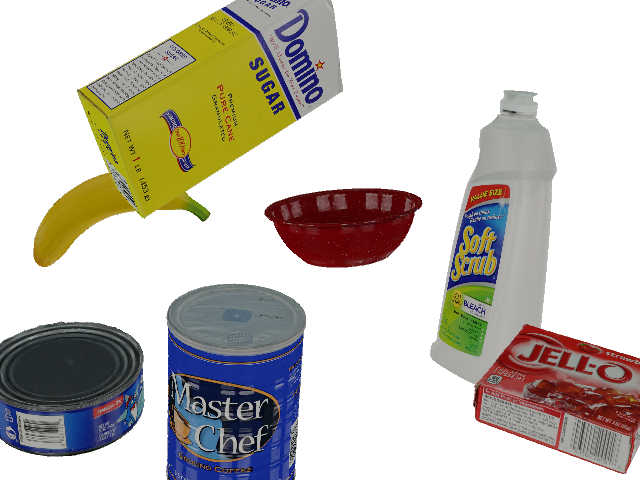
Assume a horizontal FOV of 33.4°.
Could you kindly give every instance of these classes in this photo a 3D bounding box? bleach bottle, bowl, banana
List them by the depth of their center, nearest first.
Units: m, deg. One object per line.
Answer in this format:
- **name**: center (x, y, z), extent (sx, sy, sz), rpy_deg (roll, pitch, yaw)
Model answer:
- **bleach bottle**: center (0.154, -0.004, 0.926), extent (0.068, 0.251, 0.103), rpy_deg (-3, 15, -28)
- **banana**: center (-0.197, -0.024, 0.966), extent (0.198, 0.069, 0.037), rpy_deg (-14, 17, 28)
- **bowl**: center (0.025, -0.011, 1.091), extent (0.162, 0.055, 0.162), rpy_deg (-5, 14, 1)

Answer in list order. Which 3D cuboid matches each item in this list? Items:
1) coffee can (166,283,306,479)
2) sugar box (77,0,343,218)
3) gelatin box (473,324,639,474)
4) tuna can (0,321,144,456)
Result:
- **coffee can**: center (-0.066, 0.117, 0.812), extent (0.103, 0.140, 0.103), rpy_deg (3, 23, -2)
- **sugar box**: center (-0.066, -0.099, 0.710), extent (0.176, 0.093, 0.048), rpy_deg (-33, 53, -18)
- **gelatin box**: center (0.140, 0.085, 0.596), extent (0.089, 0.030, 0.073), rpy_deg (17, 32, 27)
- **tuna can**: center (-0.140, 0.081, 0.587), extent (0.086, 0.034, 0.086), rpy_deg (1, 26, -1)
